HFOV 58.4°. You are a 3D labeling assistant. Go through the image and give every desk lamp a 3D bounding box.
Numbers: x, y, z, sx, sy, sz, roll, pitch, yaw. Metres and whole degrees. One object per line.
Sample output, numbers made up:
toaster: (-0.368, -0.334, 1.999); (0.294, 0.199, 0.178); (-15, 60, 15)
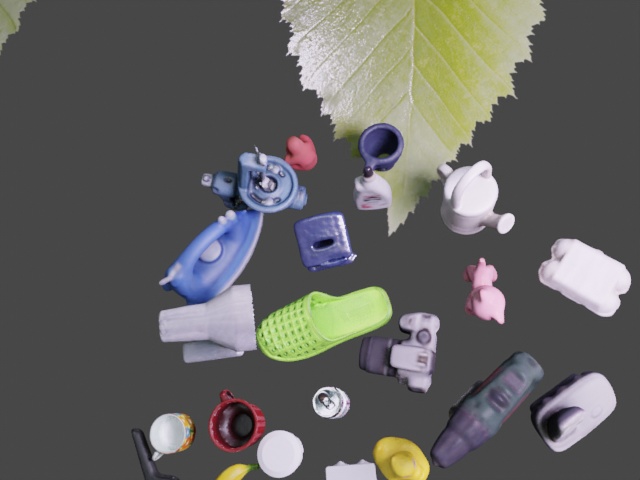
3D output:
desk lamp: (-0.195, 0.163, 1.063); (0.203, 0.214, 0.118); (-11, 71, 6)

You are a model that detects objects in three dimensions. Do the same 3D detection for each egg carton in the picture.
egg carton: (0.486, 0.067, 1.054); (0.150, 0.069, 0.107); (31, 80, 17)

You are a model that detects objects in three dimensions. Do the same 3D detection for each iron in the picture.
iron: (-0.217, 0.015, 1.151); (0.118, 0.141, 0.258); (36, 82, 18)

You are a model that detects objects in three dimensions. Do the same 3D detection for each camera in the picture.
camera: (0.144, 0.201, 1.053); (0.136, 0.101, 0.143); (7, 74, 12)

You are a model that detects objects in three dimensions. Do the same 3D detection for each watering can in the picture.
watering can: (0.286, -0.083, 1.068); (0.172, 0.194, 0.101); (25, 79, 16)

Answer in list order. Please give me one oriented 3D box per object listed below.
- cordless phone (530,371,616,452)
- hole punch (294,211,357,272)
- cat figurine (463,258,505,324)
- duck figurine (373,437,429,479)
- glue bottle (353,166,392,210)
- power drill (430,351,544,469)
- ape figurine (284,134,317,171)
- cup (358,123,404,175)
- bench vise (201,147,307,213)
cordless phone: (0.426, 0.278, 0.936); (0.147, 0.185, 0.094); (-39, 70, -4)
hole punch: (0.010, 0.004, 1.142); (0.108, 0.091, 0.101); (-14, 71, 5)
cat figurine: (0.301, 0.096, 1.050); (0.067, 0.118, 0.128); (-4, 72, 9)
duck figurine: (0.141, 0.390, 1.003); (0.104, 0.086, 0.077); (28, 79, 17)
glue bottle: (0.099, -0.105, 1.118); (0.078, 0.173, 0.037); (-9, 71, 7)
power drill: (0.268, 0.285, 0.949); (0.230, 0.209, 0.075); (-45, 71, -6)
ape figurine: (-0.046, -0.190, 1.212); (0.078, 0.092, 0.076); (-38, 71, -3)
cup: (0.122, -0.168, 1.175); (0.091, 0.095, 0.118); (23, 78, 16)
bench vise: (-0.143, -0.110, 1.136); (0.207, 0.220, 0.121); (-12, 71, 6)
